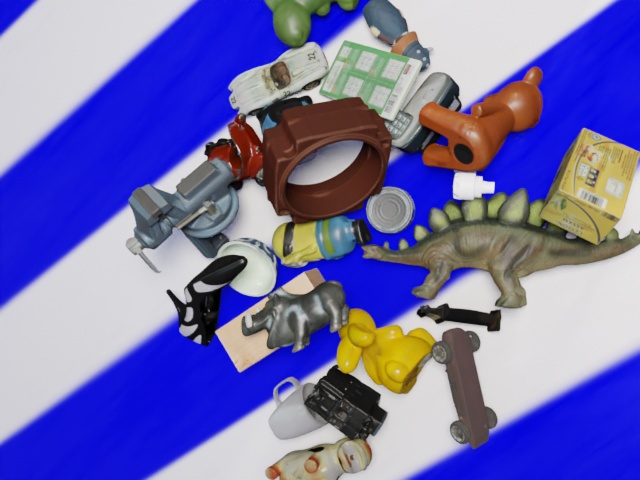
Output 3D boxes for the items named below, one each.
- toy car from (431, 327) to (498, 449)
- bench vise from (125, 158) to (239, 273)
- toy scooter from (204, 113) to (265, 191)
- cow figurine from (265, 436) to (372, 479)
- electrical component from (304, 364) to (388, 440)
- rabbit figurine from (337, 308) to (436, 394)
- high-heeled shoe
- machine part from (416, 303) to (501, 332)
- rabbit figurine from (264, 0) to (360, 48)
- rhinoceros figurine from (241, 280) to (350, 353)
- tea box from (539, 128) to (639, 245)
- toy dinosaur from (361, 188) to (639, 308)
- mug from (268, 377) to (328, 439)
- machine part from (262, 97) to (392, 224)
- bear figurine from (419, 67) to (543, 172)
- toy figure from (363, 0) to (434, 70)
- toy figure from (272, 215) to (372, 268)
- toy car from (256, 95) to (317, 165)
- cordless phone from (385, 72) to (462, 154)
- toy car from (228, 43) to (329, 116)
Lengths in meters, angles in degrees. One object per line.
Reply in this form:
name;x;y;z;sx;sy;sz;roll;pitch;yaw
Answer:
toy car;0.245;0.250;0.919;0.053;0.089;0.202;-13;90;52
bench vise;-0.224;-0.027;0.957;0.129;0.240;0.223;28;72;25
toy scooter;-0.157;-0.157;0.993;0.184;0.075;0.135;-7;107;38
cow figurine;0.011;0.406;0.977;0.195;0.127;0.085;-28;84;28
electrical component;0.053;0.290;0.955;0.134;0.115;0.058;32;104;12
rabbit figurine;0.092;0.188;0.938;0.173;0.162;0.121;40;114;28
high-heeled shoe;-0.190;0.121;0.998;0.249;0.086;0.145;-24;109;37
machine part;0.239;0.130;0.927;0.139;0.084;0.039;7;71;6
rabbit figurine;-0.035;-0.429;0.950;0.159;0.121;0.170;31;90;24
rhinoceros figurine;-0.043;0.129;0.904;0.190;0.073;0.112;-22;86;15
tea box;0.414;-0.086;0.824;0.098;0.169;0.068;30;144;13
toy dinosaur;0.305;0.014;0.888;0.472;0.105;0.198;3;89;8
mug;-0.050;0.317;1.002;0.107;0.081;0.109;-40;87;22
machine part;0.010;-0.125;0.890;0.201;0.201;0.087;-13;53;-15
bear figurine;0.268;-0.198;0.869;0.132;0.120;0.196;26;59;36
toy figure;0.139;-0.358;0.945;0.064;0.058;0.154;-39;87;19
toy figure;-0.001;-0.003;0.980;0.180;0.082;0.089;-16;69;22
toy car;-0.045;-0.188;0.969;0.109;0.162;0.102;-22;128;-7
cordless phone;0.140;-0.246;0.941;0.184;0.088;0.146;40;101;25
toy car;-0.081;-0.298;1.005;0.202;0.056;0.073;-22;86;14
